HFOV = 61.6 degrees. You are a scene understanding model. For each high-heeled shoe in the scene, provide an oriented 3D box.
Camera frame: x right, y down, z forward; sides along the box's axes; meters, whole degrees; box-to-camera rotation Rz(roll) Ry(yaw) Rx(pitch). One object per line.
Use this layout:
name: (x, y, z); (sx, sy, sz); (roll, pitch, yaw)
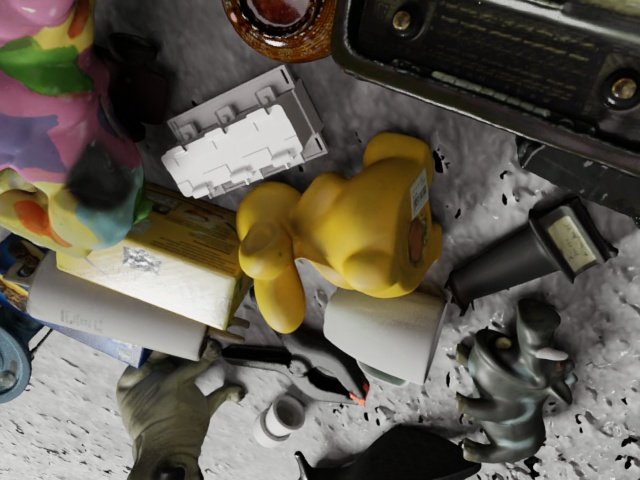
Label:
high-heeled shoe: (0.075, 0.302, 0.646); (0.249, 0.086, 0.145); (-7, 123, 25)

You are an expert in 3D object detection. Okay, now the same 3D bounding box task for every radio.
radio: (0.122, -0.133, 0.311); (0.230, 0.073, 0.131); (28, 121, 23)

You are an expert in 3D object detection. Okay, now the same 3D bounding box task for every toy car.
toy car: (-0.224, -0.149, 0.455); (0.202, 0.053, 0.089); (16, 115, -2)

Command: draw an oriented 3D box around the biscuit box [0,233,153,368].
biscuit box: (-0.274, 0.067, 0.605); (0.203, 0.059, 0.062); (25, 125, -1)

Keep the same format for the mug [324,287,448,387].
mug: (0.059, 0.090, 0.520); (0.107, 0.081, 0.109); (18, 132, 17)

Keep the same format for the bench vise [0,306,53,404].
bench vise: (-0.415, 0.158, 0.607); (0.224, 0.241, 0.128); (-29, 107, 12)

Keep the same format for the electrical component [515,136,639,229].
electrical component: (0.203, -0.087, 0.374); (0.134, 0.058, 0.114); (26, 123, -2)

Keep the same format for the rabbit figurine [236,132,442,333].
rabbit figurine: (-0.001, -0.001, 0.446); (0.173, 0.162, 0.121); (12, 138, 30)

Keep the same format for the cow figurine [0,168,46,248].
cow figurine: (-0.316, -0.056, 0.533); (0.167, 0.068, 0.098); (36, 148, -8)

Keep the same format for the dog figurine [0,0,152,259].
dog figurine: (-0.169, -0.103, 0.361); (0.191, 0.108, 0.219); (38, 129, -19)

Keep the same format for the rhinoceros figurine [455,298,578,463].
rhinoceros figurine: (0.186, 0.141, 0.514); (0.112, 0.073, 0.190); (3, 123, 16)

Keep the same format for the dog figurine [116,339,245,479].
dog figurine: (-0.191, 0.214, 0.596); (0.172, 0.190, 0.121); (-18, 115, 27)

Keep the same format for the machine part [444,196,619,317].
machine part: (0.172, 0.019, 0.463); (0.139, 0.039, 0.084); (-34, 116, 29)

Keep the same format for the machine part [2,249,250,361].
machine part: (-0.191, 0.063, 0.537); (0.243, 0.079, 0.079); (16, 125, -5)

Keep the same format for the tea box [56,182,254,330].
tea box: (-0.145, 0.006, 0.507); (0.170, 0.098, 0.068); (21, 124, 4)
